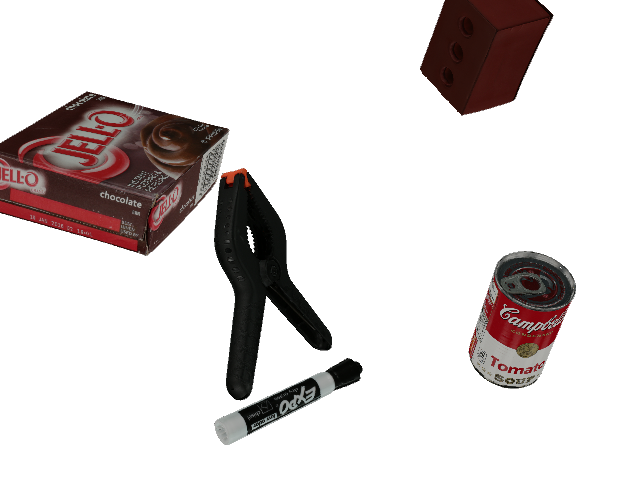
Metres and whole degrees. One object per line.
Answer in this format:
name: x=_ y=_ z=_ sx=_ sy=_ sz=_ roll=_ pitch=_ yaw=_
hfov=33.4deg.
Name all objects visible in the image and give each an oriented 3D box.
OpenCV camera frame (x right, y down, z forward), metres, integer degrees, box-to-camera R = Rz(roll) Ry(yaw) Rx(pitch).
pudding box: x=-0.110 y=-0.039 z=0.567 sx=0.090 sy=0.039 sz=0.113 roll=16 pitch=24 yaw=8
marker: x=-0.020 y=0.112 z=0.756 sx=0.120 sy=0.020 sz=0.020 roll=-21 pitch=11 yaw=-31
clamp: x=-0.052 y=0.035 z=1.030 sx=0.036 sy=0.210 sz=0.164 roll=-11 pitch=0 yaw=32
soup can: x=0.169 y=0.069 z=0.909 sx=0.068 sy=0.102 sz=0.068 roll=6 pitch=42 yaw=-5
foam brick: x=0.110 y=-0.133 z=0.722 sx=0.051 sy=0.053 sz=0.078 roll=-21 pitch=-32 yaw=-29
